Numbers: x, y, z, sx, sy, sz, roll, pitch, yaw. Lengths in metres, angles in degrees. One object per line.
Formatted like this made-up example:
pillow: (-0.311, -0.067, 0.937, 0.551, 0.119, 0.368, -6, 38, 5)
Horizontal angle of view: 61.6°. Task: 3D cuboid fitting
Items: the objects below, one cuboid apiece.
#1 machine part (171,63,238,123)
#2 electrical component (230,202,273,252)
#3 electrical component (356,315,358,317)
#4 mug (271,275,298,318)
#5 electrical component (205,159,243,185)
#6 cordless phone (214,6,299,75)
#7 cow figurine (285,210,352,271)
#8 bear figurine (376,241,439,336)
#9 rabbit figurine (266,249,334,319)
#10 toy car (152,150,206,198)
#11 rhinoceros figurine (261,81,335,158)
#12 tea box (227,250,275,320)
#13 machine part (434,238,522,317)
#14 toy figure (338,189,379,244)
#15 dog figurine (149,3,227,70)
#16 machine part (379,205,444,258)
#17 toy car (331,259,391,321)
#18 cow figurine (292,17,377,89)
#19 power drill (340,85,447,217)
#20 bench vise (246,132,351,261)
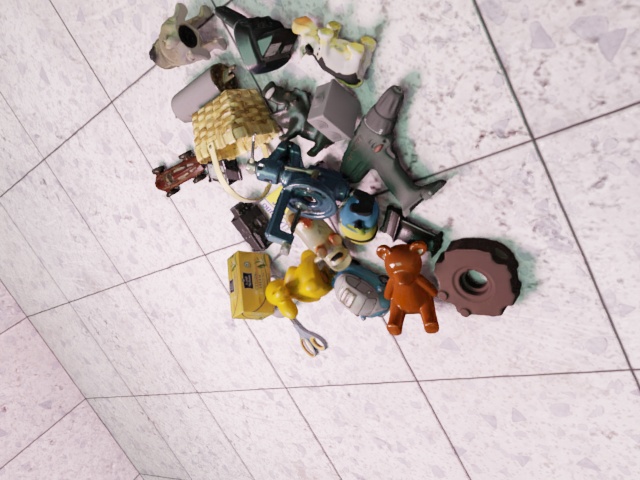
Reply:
machine part: (-0.270, -0.336, 1.241, 0.243, 0.079, 0.079, -18, 106, 41)
electrical component: (-0.172, -0.036, 1.354, 0.134, 0.058, 0.115, 54, 160, -8)
electrical component: (0.095, 0.162, 1.343, 0.094, 0.021, 0.063, 40, 134, 7)
mug: (-0.098, 0.137, 1.437, 0.109, 0.081, 0.107, 52, 125, 14)
electrical component: (-0.232, -0.177, 1.339, 0.119, 0.048, 0.074, 7, 123, 32)
cordless phone: (-0.149, -0.411, 1.054, 0.184, 0.146, 0.088, 35, 125, 9)
cow figurine: (-0.003, -0.004, 1.220, 0.194, 0.085, 0.127, 48, 176, -16)
bear figurine: (0.187, 0.100, 1.141, 0.120, 0.132, 0.195, -5, 140, 14)
rabbit figurine: (-0.061, 0.123, 1.320, 0.173, 0.162, 0.121, -19, 115, 25)
toy car: (-0.385, -0.175, 1.451, 0.202, 0.053, 0.089, -15, 106, 42)
rhinoceros figurine: (-0.044, -0.259, 1.131, 0.190, 0.073, 0.112, 37, 135, 10)
tea box: (-0.183, 0.119, 1.408, 0.068, 0.098, 0.169, -33, 59, 45)
machine part: (0.321, 0.079, 1.101, 0.180, 0.056, 0.179, 17, 126, 25)
toy figure: (0.085, -0.042, 1.133, 0.089, 0.082, 0.180, 40, 164, 8)
dog figurine: (-0.327, -0.415, 1.172, 0.191, 0.172, 0.121, -15, 98, 34)
machine part: (0.195, -0.018, 1.142, 0.139, 0.039, 0.084, 30, 127, 19)
toy car: (0.091, 0.120, 1.253, 0.162, 0.103, 0.109, 34, 118, 14)
cow figurine: (0.018, -0.360, 1.027, 0.167, 0.068, 0.098, 31, 138, 17)
power drill: (0.148, -0.157, 1.055, 0.207, 0.086, 0.232, 43, 136, -1)
bench vise: (-0.060, -0.083, 1.075, 0.224, 0.240, 0.129, 21, 152, -8)
